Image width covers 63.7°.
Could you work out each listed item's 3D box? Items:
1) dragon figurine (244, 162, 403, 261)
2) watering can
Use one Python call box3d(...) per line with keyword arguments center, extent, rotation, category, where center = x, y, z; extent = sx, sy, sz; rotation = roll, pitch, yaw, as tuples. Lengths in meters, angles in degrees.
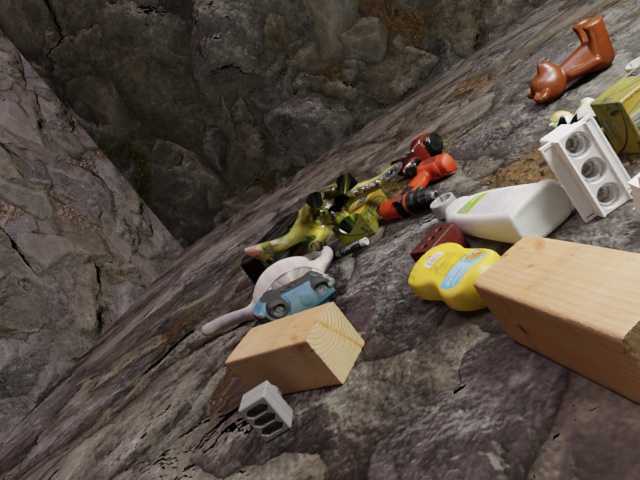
box3d(center=(0.004, -0.062, 1.238), extent=(0.415, 0.122, 0.241), rotation=(-31, 6, -27), category="dragon figurine")
box3d(center=(-0.106, 0.128, 1.113), extent=(0.349, 0.103, 0.225), rotation=(-36, 13, -7), category="watering can")
